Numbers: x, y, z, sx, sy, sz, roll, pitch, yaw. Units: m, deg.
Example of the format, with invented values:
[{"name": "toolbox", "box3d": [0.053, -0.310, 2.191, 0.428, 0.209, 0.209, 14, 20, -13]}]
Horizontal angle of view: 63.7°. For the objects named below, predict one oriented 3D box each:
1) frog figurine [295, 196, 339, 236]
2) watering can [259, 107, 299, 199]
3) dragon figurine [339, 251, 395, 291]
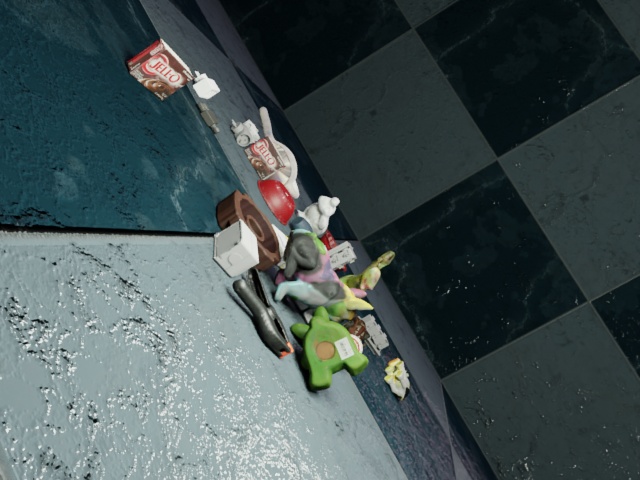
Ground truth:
[{"name": "frog figurine", "box3d": [0.006, -0.091, 1.815, 0.121, 0.159, 0.140, 58, 8, -20]}, {"name": "watering can", "box3d": [-0.155, -0.298, 1.753, 0.225, 0.104, 0.347, -40, 107, -81]}, {"name": "dragon figurine", "box3d": [0.151, 0.121, 1.686, 0.122, 0.241, 0.412, 55, 11, 1]}]
